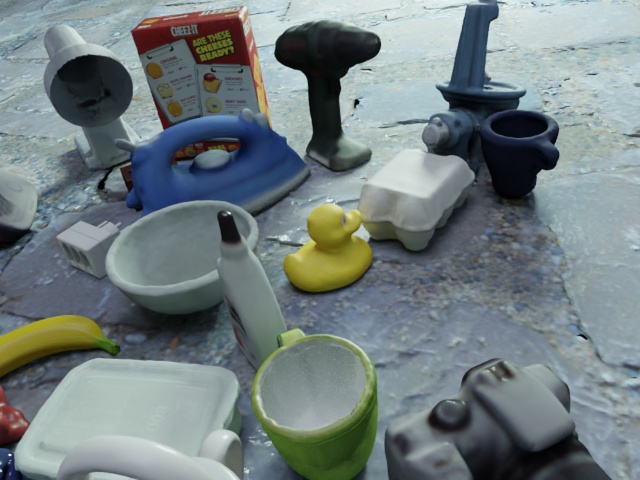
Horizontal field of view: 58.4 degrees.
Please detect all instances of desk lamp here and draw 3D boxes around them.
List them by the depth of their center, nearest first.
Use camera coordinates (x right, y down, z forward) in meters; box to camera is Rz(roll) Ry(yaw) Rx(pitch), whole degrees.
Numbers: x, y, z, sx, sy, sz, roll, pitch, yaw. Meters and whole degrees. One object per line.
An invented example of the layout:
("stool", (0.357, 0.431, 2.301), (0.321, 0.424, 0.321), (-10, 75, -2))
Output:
("desk lamp", (-0.367, -0.223, 0.912), (0.118, 0.214, 0.202), (-26, 39, -21))

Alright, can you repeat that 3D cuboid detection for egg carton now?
("egg carton", (0.116, -0.054, 0.698), (0.107, 0.069, 0.150), (17, 44, 32))

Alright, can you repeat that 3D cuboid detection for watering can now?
("watering can", (-0.083, 0.182, 0.320), (0.101, 0.194, 0.172), (-11, 36, -2))

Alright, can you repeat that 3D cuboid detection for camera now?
("camera", (0.132, 0.158, 0.383), (0.143, 0.101, 0.136), (-21, 38, -15))

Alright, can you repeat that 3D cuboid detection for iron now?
("iron", (-0.137, -0.107, 0.765), (0.259, 0.142, 0.118), (-24, 39, -18))

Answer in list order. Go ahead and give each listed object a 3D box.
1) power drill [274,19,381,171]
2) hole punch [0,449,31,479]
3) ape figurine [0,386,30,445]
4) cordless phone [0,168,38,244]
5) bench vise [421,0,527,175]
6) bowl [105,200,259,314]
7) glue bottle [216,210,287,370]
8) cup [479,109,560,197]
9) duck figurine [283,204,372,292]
("power drill", (0.017, -0.212, 0.814), (0.076, 0.209, 0.228), (-28, 40, -23))
("hole punch", (-0.280, 0.204, 0.423), (0.101, 0.091, 0.108), (-12, 36, -4))
("ape figurine", (-0.313, 0.143, 0.510), (0.076, 0.092, 0.077), (-15, 37, -7))
("cordless phone", (-0.471, -0.094, 0.786), (0.094, 0.185, 0.147), (-18, 37, -11))
("bench vise", (0.205, -0.199, 0.746), (0.121, 0.220, 0.207), (5, 39, 20))
("bowl", (-0.145, 0.029, 0.640), (0.167, 0.075, 0.167), (-6, 36, 5))
("glue bottle", (-0.067, 0.045, 0.519), (0.037, 0.173, 0.077), (-28, 40, -23))
("cup", (0.249, -0.095, 0.702), (0.092, 0.095, 0.117), (-18, 37, -11))
("duck figurine", (0.006, 0.002, 0.633), (0.105, 0.086, 0.077), (-22, 38, -16))
